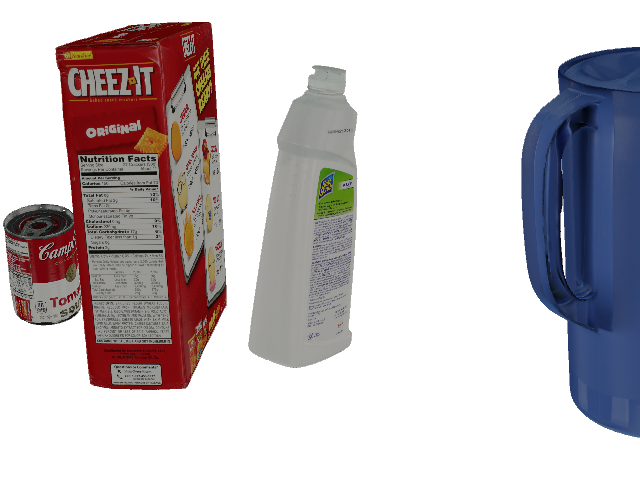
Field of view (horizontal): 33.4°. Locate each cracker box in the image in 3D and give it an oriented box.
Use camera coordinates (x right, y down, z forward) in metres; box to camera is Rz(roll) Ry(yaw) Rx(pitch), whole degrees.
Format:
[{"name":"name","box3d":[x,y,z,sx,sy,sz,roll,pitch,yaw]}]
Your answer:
[{"name":"cracker box","box3d":[-0.112,-0.030,0.705,0.072,0.214,0.164,-1,15,5]}]

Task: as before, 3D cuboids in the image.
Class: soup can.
[{"name":"soup can","box3d":[-0.274,0.024,1.057,0.068,0.102,0.068,2,29,-1]}]

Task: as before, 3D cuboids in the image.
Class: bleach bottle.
[{"name":"bleach bottle","box3d":[-0.004,-0.023,0.915,0.068,0.251,0.102,17,18,29]}]

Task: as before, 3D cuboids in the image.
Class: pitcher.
[{"name":"pitcher","box3d":[0.209,0.003,0.685,0.149,0.243,0.144,3,21,16]}]
